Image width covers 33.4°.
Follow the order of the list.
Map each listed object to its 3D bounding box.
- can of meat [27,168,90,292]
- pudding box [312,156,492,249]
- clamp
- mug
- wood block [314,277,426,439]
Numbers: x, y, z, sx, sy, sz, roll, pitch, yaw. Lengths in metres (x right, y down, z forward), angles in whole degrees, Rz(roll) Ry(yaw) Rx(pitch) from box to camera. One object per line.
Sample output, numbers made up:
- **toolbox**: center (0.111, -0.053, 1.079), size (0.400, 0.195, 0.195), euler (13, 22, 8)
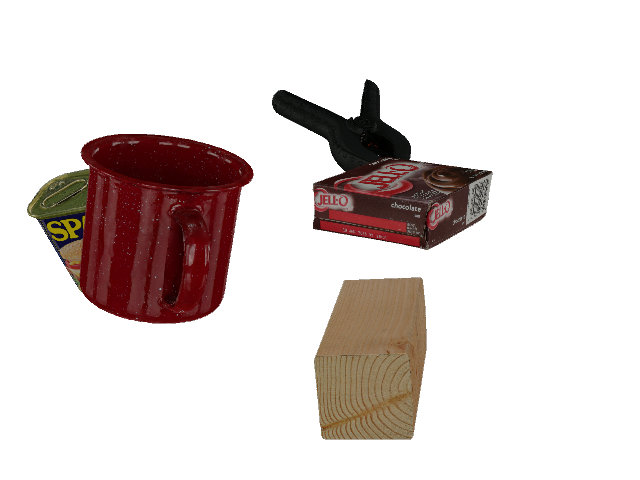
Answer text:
- **can of meat**: center (-0.166, -0.009, 0.846), size (0.102, 0.084, 0.057), euler (-9, 35, 21)
- **pudding box**: center (0.060, -0.029, 0.758), size (0.090, 0.039, 0.113), euler (12, 17, 28)
- **clamp**: center (0.027, -0.105, 1.049), size (0.120, 0.039, 0.171), euler (-9, 40, -16)
- **mug**: center (-0.083, -0.002, 0.578), size (0.093, 0.081, 0.117), euler (0, 23, -27)
- **wood block**: center (0.057, 0.115, 1.091), size (0.091, 0.090, 0.206), euler (-2, 18, 10)
